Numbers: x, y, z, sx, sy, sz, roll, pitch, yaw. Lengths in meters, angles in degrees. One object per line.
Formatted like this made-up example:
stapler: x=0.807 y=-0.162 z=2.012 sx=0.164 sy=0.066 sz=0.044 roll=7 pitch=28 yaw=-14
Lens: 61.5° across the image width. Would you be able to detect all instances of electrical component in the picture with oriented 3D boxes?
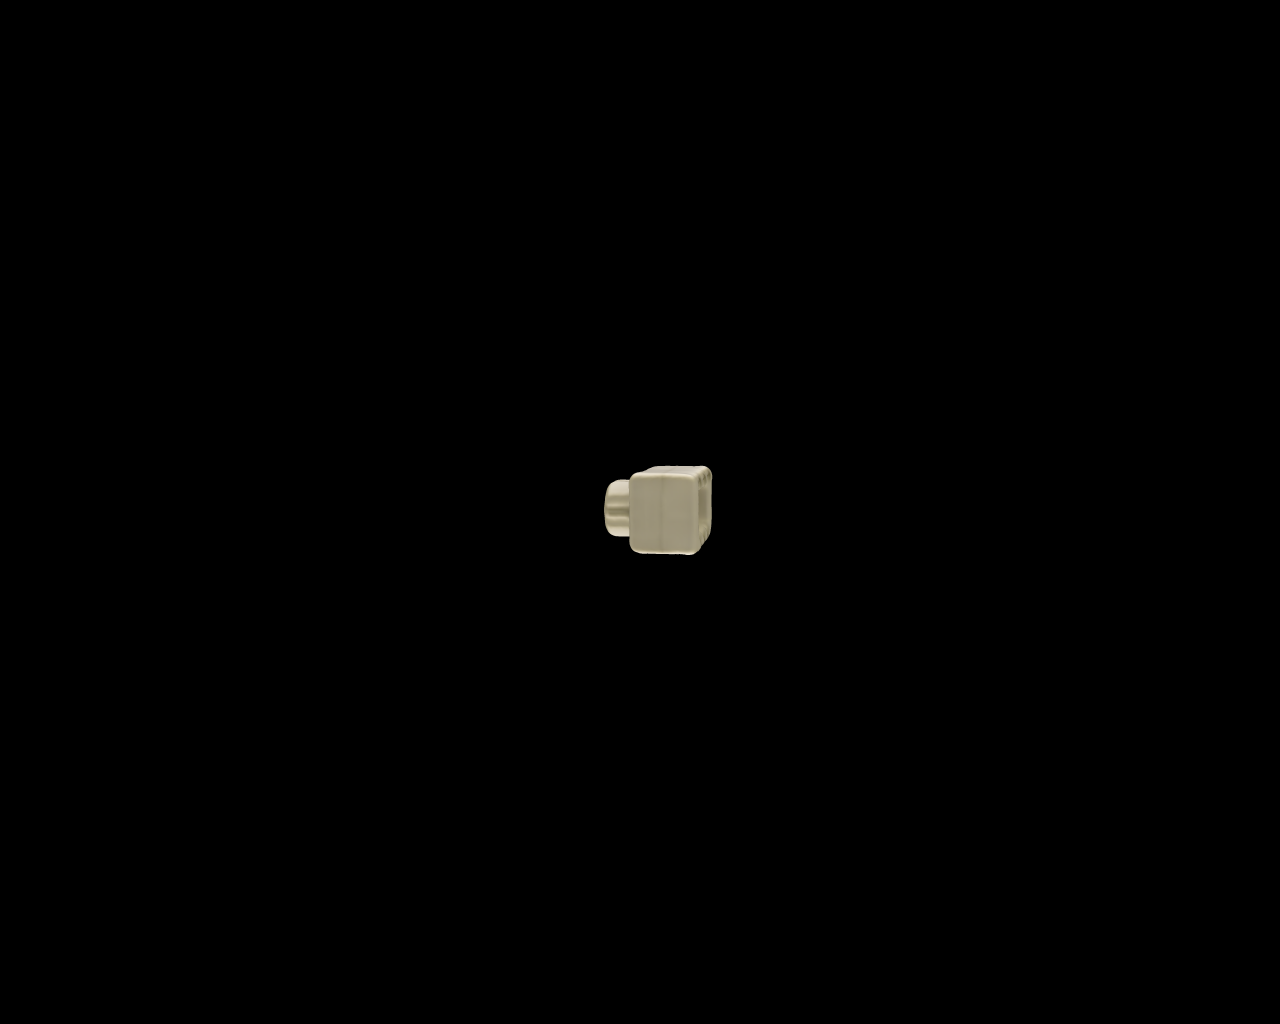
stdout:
electrical component: x=0.001 y=-0.003 z=0.650 sx=0.077 sy=0.047 sz=0.066 roll=1 pitch=7 yaw=11
